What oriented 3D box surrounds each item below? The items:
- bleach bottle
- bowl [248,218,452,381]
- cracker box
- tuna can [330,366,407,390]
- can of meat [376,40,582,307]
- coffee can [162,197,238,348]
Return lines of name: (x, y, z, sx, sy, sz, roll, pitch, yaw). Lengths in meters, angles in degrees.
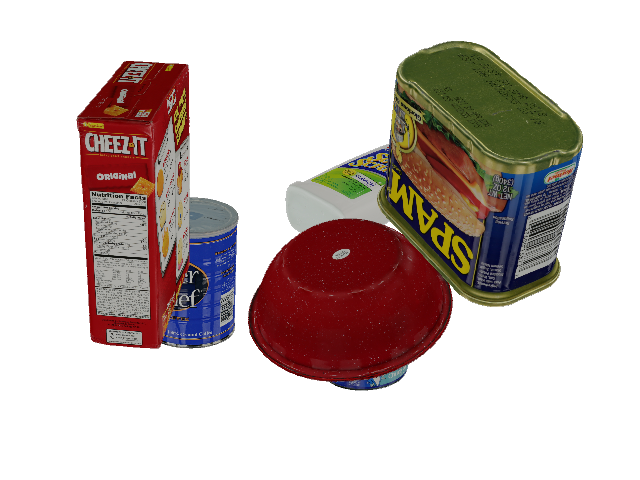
bleach bottle: (0.080, -0.077, 1.291, 0.103, 0.068, 0.250, 28, 45, 34)
bowl: (0.020, 0.032, 0.821, 0.162, 0.055, 0.162, -6, 38, 5)
cracker box: (-0.164, -0.035, 0.961, 0.072, 0.214, 0.164, 3, 26, 2)
tuna can: (0.041, 0.108, 1.016, 0.086, 0.034, 0.086, -2, 23, 1)
can of meat: (0.074, -0.034, 0.506, 0.057, 0.084, 0.102, -20, 47, -23)
coffee can: (-0.145, 0.035, 1.195, 0.103, 0.140, 0.103, 3, 24, -1)
